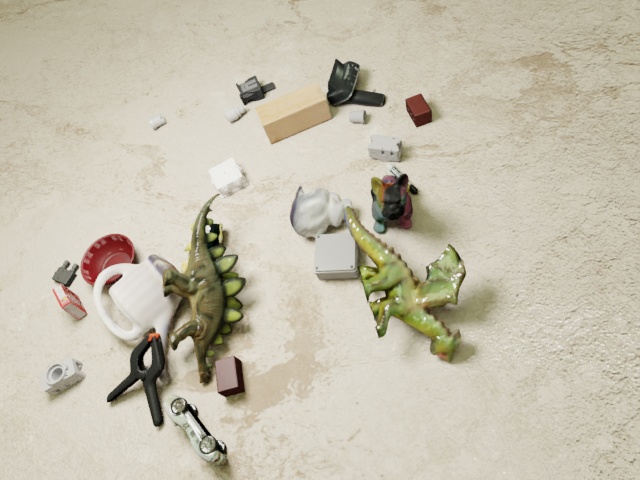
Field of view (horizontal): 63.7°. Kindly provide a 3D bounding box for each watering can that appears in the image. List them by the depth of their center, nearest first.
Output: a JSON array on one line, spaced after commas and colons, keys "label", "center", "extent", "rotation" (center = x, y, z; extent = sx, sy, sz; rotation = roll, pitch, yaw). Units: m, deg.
[{"label": "watering can", "center": [-0.433, 0.179, 1.333], "extent": [0.226, 0.102, 0.351], "rotation": [-42, 74, -13]}]

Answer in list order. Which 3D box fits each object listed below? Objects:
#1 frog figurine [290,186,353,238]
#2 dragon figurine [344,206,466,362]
[{"label": "frog figurine", "center": [0.004, -0.069, 1.363], "extent": [0.159, 0.123, 0.137], "rotation": [11, 97, 9]}, {"label": "dragon figurine", "center": [0.211, 0.083, 1.190], "extent": [0.242, 0.121, 0.414], "rotation": [-16, 79, 9]}]
